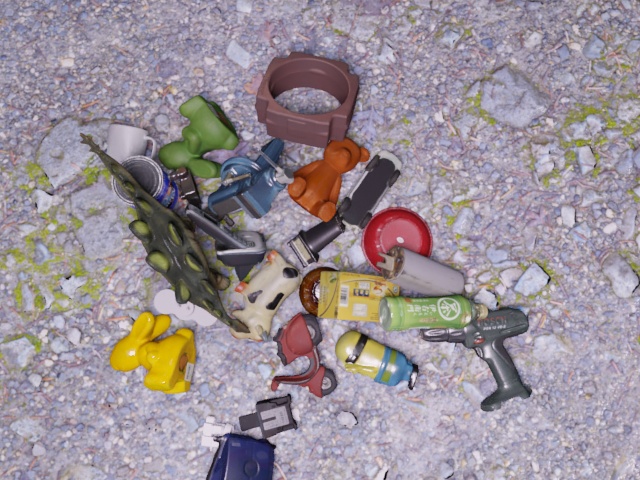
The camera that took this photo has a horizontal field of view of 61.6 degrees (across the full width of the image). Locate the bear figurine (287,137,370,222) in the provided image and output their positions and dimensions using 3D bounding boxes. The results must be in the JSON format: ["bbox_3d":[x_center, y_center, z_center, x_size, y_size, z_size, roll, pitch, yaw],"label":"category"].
[{"bbox_3d":[0.024,-0.145,1.152,0.120,0.132,0.196,41,88,-10],"label":"bear figurine"}]

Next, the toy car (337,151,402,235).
[{"bbox_3d":[0.107,-0.105,1.184,0.073,0.056,0.201,35,84,-3],"label":"toy car"}]

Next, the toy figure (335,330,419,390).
[{"bbox_3d":[0.118,0.251,1.125,0.180,0.082,0.089,16,71,5],"label":"toy figure"}]

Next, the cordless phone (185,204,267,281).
[{"bbox_3d":[-0.202,-0.015,1.099,0.184,0.147,0.088,40,97,-19],"label":"cordless phone"}]

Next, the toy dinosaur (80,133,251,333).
[{"bbox_3d":[-0.280,0.004,1.004,0.105,0.199,0.471,-39,101,-7],"label":"toy dinosaur"}]

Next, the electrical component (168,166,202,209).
[{"bbox_3d":[-0.284,-0.111,1.132,0.045,0.102,0.078,-18,72,-5],"label":"electrical component"}]

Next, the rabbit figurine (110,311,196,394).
[{"bbox_3d":[-0.351,0.229,1.098,0.173,0.121,0.162,0,79,17],"label":"rabbit figurine"}]

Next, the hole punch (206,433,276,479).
[{"bbox_3d":[-0.151,0.453,1.064,0.142,0.092,0.115,21,84,-25],"label":"hole punch"}]

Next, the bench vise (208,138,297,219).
[{"bbox_3d":[-0.126,-0.141,1.110,0.128,0.224,0.241,41,46,-19],"label":"bench vise"}]

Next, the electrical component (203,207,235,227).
[{"bbox_3d":[-0.237,-0.053,1.181,0.063,0.021,0.094,-44,85,-7],"label":"electrical component"}]

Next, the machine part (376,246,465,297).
[{"bbox_3d":[0.215,0.073,1.120,0.243,0.079,0.079,20,81,-26],"label":"machine part"}]

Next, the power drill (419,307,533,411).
[{"bbox_3d":[0.344,0.250,1.139,0.232,0.086,0.207,-16,76,-7],"label":"power drill"}]

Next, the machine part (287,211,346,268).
[{"bbox_3d":[-0.002,-0.003,1.158,0.139,0.039,0.084,-39,77,20],"label":"machine part"}]

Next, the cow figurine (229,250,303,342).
[{"bbox_3d":[-0.116,0.130,1.133,0.127,0.085,0.195,42,82,10],"label":"cow figurine"}]

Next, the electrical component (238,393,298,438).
[{"bbox_3d":[-0.111,0.368,1.117,0.119,0.047,0.075,-10,82,-5],"label":"electrical component"}]

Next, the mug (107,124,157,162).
[{"bbox_3d":[-0.410,-0.189,1.168,0.110,0.081,0.107,11,93,3],"label":"mug"}]

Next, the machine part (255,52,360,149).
[{"bbox_3d":[-0.025,-0.300,1.156,0.201,0.087,0.201,13,59,4],"label":"machine part"}]

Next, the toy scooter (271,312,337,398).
[{"bbox_3d":[-0.050,0.249,1.123,0.135,0.075,0.183,-17,88,-4],"label":"toy scooter"}]

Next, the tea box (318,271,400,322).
[{"bbox_3d":[0.082,0.118,1.105,0.169,0.068,0.098,12,80,-38],"label":"tea box"}]

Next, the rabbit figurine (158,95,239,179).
[{"bbox_3d":[-0.266,-0.202,1.172,0.170,0.121,0.159,-37,92,12],"label":"rabbit figurine"}]
